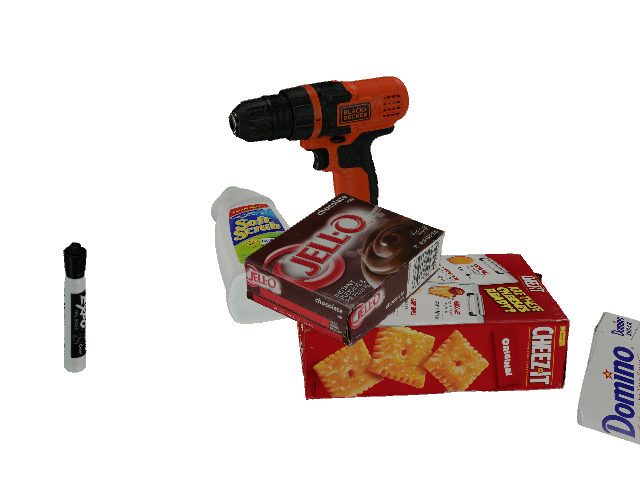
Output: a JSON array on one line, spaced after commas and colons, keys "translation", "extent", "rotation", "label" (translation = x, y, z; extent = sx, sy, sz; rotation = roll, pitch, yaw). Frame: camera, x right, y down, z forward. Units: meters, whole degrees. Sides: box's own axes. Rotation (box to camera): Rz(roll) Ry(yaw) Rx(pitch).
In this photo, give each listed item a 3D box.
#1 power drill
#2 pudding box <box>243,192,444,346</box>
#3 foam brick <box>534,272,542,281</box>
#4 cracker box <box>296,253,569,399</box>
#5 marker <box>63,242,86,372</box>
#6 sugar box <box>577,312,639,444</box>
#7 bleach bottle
[{"translation": [0.001, -0.065, 1.054], "extent": [0.184, 0.188, 0.057], "rotation": [-11, 29, -21], "label": "power drill"}, {"translation": [0.017, 0.016, 0.727], "extent": [0.090, 0.039, 0.113], "rotation": [23, 38, 30], "label": "pudding box"}, {"translation": [0.191, 0.071, 1.103], "extent": [0.053, 0.078, 0.051], "rotation": [14, 19, 43], "label": "foam brick"}, {"translation": [0.087, 0.071, 0.925], "extent": [0.213, 0.072, 0.164], "rotation": [-1, 19, -3], "label": "cracker box"}, {"translation": [-0.208, 0.057, 0.904], "extent": [0.020, 0.121, 0.020], "rotation": [5, 27, -3], "label": "marker"}, {"translation": [0.297, 0.127, 0.841], "extent": [0.176, 0.093, 0.048], "rotation": [14, 27, 21], "label": "sugar box"}, {"translation": [-0.083, 0.002, 1.234], "extent": [0.102, 0.068, 0.251], "rotation": [-7, 29, -15], "label": "bleach bottle"}]
